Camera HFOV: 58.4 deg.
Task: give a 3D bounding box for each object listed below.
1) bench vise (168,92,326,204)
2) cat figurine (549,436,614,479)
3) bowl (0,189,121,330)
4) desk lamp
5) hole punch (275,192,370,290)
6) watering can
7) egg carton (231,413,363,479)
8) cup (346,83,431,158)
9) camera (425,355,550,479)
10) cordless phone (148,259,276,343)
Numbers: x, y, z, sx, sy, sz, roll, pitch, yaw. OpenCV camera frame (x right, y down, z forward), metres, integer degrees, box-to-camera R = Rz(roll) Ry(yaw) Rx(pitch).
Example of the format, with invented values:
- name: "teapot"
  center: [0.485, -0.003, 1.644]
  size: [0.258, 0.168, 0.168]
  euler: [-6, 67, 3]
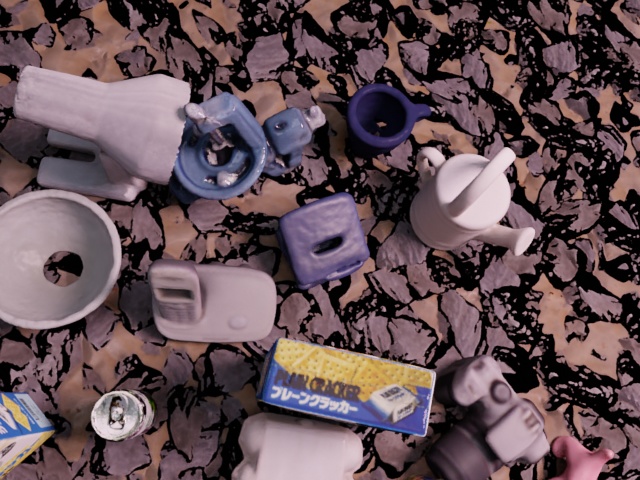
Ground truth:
- name: "bench vise"
  center: [-0.095, -0.136, 0.691]
  size: [0.208, 0.219, 0.121]
  euler: [-42, 84, -16]
- name: "cat figurine"
  center: [0.319, 0.308, 0.688]
  size: [0.067, 0.117, 0.128]
  euler: [29, 73, 0]
- name: "bowl"
  center: [-0.319, 0.028, 0.691]
  size: [0.167, 0.074, 0.167]
  euler: [2, 75, -8]
- name: "desk lamp"
  center: [-0.248, -0.121, 0.668]
  size: [0.203, 0.213, 0.118]
  euler: [8, 74, -6]
- name: "hole punch"
  center: [0.007, 0.003, 0.737]
  size: [0.109, 0.091, 0.101]
  euler: [-22, 79, -13]
- name: "watering can"
  center: [0.195, -0.054, 0.726]
  size: [0.173, 0.194, 0.101]
  euler: [26, 73, -1]
- name: "egg carton"
  center: [-0.025, 0.265, 0.674]
  size: [0.150, 0.069, 0.107]
  euler: [10, 74, -5]
- name: "cup"
  center: [0.087, -0.156, 0.789]
  size: [0.118, 0.095, 0.091]
  euler: [-11, 77, -11]
- name: "camera"
  center: [0.190, 0.233, 0.698]
  size: [0.137, 0.100, 0.143]
  euler: [-34, 82, -15]
- name: "cordless phone"
  center: [-0.122, 0.063, 0.653]
  size: [0.147, 0.185, 0.094]
  euler: [0, 75, -8]
